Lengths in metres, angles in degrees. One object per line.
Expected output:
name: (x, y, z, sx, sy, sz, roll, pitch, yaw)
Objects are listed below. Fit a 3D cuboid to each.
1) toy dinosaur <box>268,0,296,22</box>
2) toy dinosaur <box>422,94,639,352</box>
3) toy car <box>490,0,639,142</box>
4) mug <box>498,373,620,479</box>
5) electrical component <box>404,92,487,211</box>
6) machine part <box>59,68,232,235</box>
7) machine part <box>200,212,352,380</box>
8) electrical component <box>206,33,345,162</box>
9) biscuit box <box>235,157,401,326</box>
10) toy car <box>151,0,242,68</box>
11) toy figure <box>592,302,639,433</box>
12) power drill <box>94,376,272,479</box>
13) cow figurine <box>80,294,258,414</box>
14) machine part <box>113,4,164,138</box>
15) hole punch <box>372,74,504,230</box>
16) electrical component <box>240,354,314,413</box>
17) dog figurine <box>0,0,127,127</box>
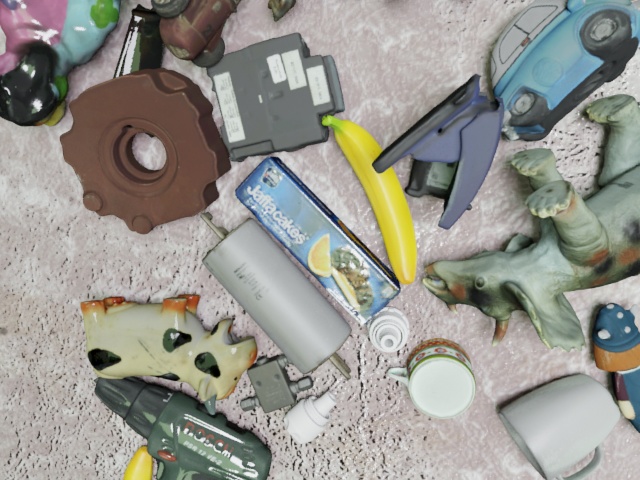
toy dinosaur: (0.140, -0.349, 0.478, 0.471, 0.105, 0.198, -37, 77, 16)
toy dinosaur: (0.301, -0.030, 0.525, 0.405, 0.131, 0.192, -29, 119, 0)
toy car: (0.225, -0.177, 0.525, 0.161, 0.109, 0.103, -43, 68, 22)
mug: (0.268, 0.203, 0.576, 0.107, 0.081, 0.109, -35, 88, 1)
electrical component: (0.138, -0.096, 0.565, 0.075, 0.048, 0.119, 12, 99, 4)
machine part: (-0.187, -0.095, 0.581, 0.179, 0.056, 0.179, 2, 111, 5)
machine part: (-0.047, 0.061, 0.593, 0.079, 0.079, 0.243, -41, 92, 10)
electrical component: (-0.043, -0.151, 0.574, 0.134, 0.058, 0.114, -11, 98, 8)
biscuit box: (-0.001, -0.002, 0.587, 0.202, 0.063, 0.059, 45, 100, -1)
toy car: (-0.085, -0.260, 0.522, 0.053, 0.089, 0.202, 27, 78, 24)
toy figure: (0.331, 0.138, 0.570, 0.058, 0.064, 0.154, -28, 89, 48)
power drill: (-0.186, 0.283, 0.626, 0.232, 0.086, 0.207, 20, 75, -2)
cow figurine: (-0.169, 0.126, 0.614, 0.195, 0.085, 0.127, 0, 92, 4)
machine part: (-0.201, -0.191, 0.597, 0.084, 0.039, 0.138, 21, 101, 8)
hole punch: (0.122, -0.081, 0.483, 0.092, 0.142, 0.116, 47, 115, 0)
electrical component: (-0.058, 0.168, 0.638, 0.094, 0.021, 0.063, -23, 94, 10)
dog figurine: (-0.288, -0.225, 0.569, 0.108, 0.192, 0.219, 18, 131, -36)
